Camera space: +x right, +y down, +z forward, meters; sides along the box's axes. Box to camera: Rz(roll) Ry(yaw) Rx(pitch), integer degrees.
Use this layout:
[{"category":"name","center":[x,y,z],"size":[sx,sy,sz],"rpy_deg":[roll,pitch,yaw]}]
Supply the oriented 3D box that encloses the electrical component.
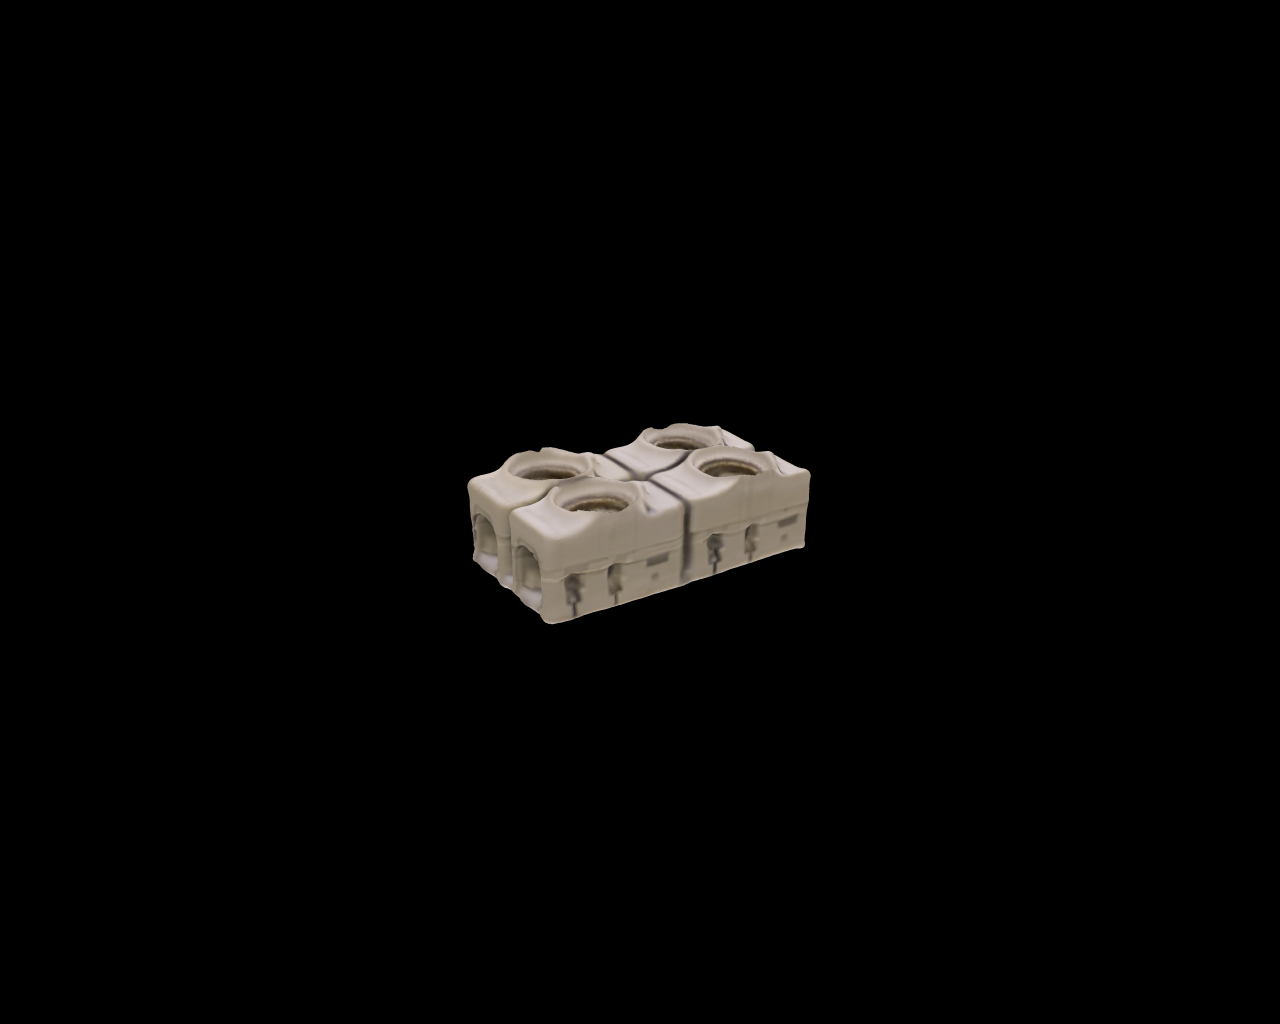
[{"category":"electrical component","center":[0.001,-0.003,0.650],"size":[0.186,0.060,0.105],"rpy_deg":[-14,27,-29]}]
